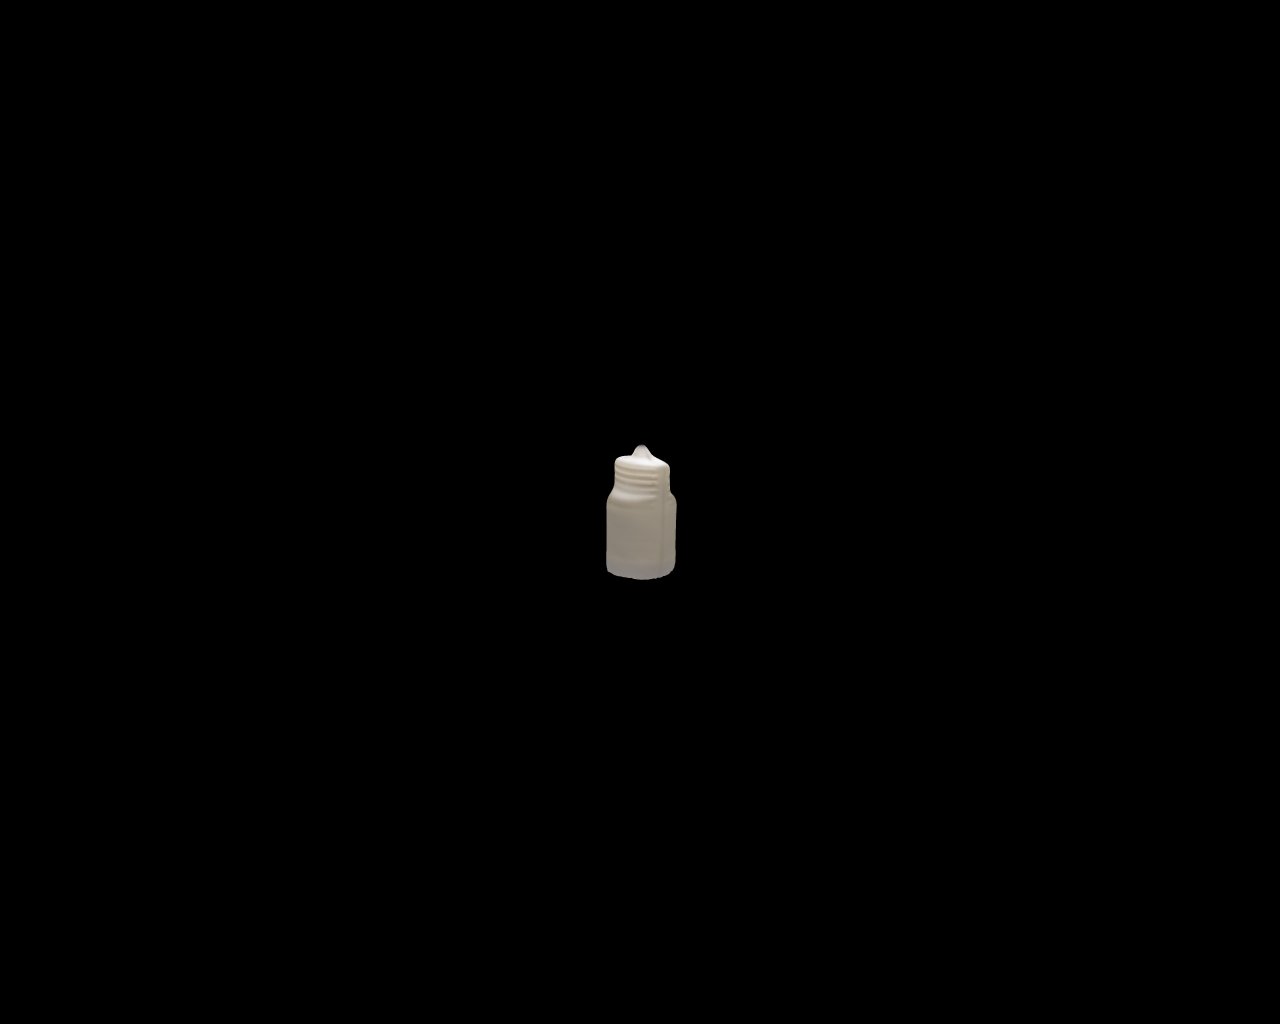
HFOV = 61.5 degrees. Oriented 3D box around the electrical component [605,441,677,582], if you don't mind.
[{"bbox_3d":[0.001,-0.003,0.650,0.043,0.080,0.043,0,14,0],"label":"electrical component"}]
